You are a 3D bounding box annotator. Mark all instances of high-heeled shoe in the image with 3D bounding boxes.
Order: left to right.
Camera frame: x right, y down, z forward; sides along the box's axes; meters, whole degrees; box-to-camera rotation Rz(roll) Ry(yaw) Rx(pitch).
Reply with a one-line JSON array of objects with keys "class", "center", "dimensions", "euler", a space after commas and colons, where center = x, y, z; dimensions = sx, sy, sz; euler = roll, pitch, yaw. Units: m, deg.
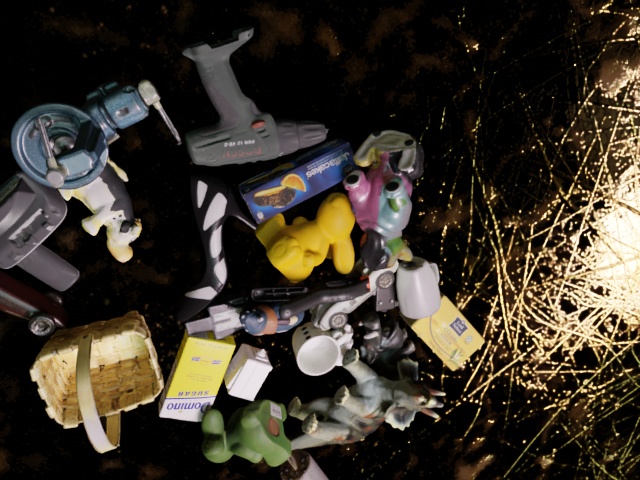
[{"class": "high-heeled shoe", "center": [-0.214, 0.015, 0.905], "dimensions": [0.145, 0.086, 0.248], "euler": [35, 94, -20]}]

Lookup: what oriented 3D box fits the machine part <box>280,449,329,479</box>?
[{"class": "machine part", "center": [-0.016, 0.539, 1.172], "dimensions": [0.079, 0.079, 0.243], "euler": [-31, 116, -5]}]

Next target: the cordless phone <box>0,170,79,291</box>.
[{"class": "cordless phone", "center": [-0.431, -0.003, 0.834], "dimensions": [0.146, 0.089, 0.184], "euler": [-43, 128, 0]}]

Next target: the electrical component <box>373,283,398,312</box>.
[{"class": "electrical component", "center": [0.129, 0.115, 1.087], "dimensions": [0.094, 0.021, 0.063], "euler": [-6, 113, -17]}]

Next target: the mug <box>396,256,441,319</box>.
[{"class": "mug", "center": [0.195, 0.081, 1.041], "dimensions": [0.109, 0.081, 0.107], "euler": [-36, 127, -26]}]

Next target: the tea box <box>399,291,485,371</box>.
[{"class": "tea box", "center": [0.257, 0.184, 1.130], "dimensions": [0.098, 0.068, 0.169], "euler": [-45, 116, 3]}]

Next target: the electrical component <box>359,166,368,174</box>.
[{"class": "electrical component", "center": [0.113, -0.122, 0.979], "dimensions": [0.078, 0.045, 0.102], "euler": [-11, 114, 16]}]

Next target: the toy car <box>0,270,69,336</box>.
[{"class": "toy car", "center": [-0.488, 0.083, 0.832], "dimensions": [0.202, 0.089, 0.053], "euler": [40, 94, -28]}]

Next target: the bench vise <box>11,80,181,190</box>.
[{"class": "bench vise", "center": [-0.313, -0.135, 0.721], "dimensions": [0.224, 0.241, 0.128], "euler": [-17, 120, -6]}]

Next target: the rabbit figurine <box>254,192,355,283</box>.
[{"class": "rabbit figurine", "center": [-0.002, -0.003, 0.943], "dimensions": [0.173, 0.122, 0.162], "euler": [-43, 122, 1]}]

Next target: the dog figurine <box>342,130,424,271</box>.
[{"class": "dog figurine", "center": [0.117, -0.054, 0.927], "dimensions": [0.219, 0.109, 0.191], "euler": [73, 36, -49]}]

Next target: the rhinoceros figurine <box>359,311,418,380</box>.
[{"class": "rhinoceros figurine", "center": [0.136, 0.226, 1.110], "dimensions": [0.112, 0.073, 0.190], "euler": [-18, 117, 1]}]

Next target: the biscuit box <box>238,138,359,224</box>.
[{"class": "biscuit box", "center": [-0.035, -0.105, 0.925], "dimensions": [0.203, 0.059, 0.062], "euler": [-28, 116, -7]}]

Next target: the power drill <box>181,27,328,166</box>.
[{"class": "power drill", "center": [-0.114, -0.223, 0.850], "dimensions": [0.232, 0.086, 0.207], "euler": [-19, 123, -8]}]

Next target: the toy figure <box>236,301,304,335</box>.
[{"class": "toy figure", "center": [-0.089, 0.141, 0.968], "dimensions": [0.154, 0.064, 0.057], "euler": [-4, 78, -55]}]

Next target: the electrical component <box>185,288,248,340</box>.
[{"class": "electrical component", "center": [-0.184, 0.140, 0.977], "dimensions": [0.119, 0.048, 0.074], "euler": [-15, 114, -12]}]

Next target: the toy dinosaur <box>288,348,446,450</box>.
[{"class": "toy dinosaur", "center": [0.069, 0.346, 1.077], "dimensions": [0.192, 0.131, 0.405], "euler": [32, 127, -21]}]

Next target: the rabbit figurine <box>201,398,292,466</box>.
[{"class": "rabbit figurine", "center": [-0.162, 0.386, 1.035], "dimensions": [0.170, 0.121, 0.159], "euler": [-29, 146, 17]}]

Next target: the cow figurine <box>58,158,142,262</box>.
[{"class": "cow figurine", "center": [-0.329, -0.050, 0.846], "dimensions": [0.098, 0.068, 0.167], "euler": [-35, 116, -12]}]

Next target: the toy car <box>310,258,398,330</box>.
[{"class": "toy car", "center": [0.062, 0.094, 1.027], "dimensions": [0.202, 0.074, 0.056], "euler": [-40, 121, -1]}]
